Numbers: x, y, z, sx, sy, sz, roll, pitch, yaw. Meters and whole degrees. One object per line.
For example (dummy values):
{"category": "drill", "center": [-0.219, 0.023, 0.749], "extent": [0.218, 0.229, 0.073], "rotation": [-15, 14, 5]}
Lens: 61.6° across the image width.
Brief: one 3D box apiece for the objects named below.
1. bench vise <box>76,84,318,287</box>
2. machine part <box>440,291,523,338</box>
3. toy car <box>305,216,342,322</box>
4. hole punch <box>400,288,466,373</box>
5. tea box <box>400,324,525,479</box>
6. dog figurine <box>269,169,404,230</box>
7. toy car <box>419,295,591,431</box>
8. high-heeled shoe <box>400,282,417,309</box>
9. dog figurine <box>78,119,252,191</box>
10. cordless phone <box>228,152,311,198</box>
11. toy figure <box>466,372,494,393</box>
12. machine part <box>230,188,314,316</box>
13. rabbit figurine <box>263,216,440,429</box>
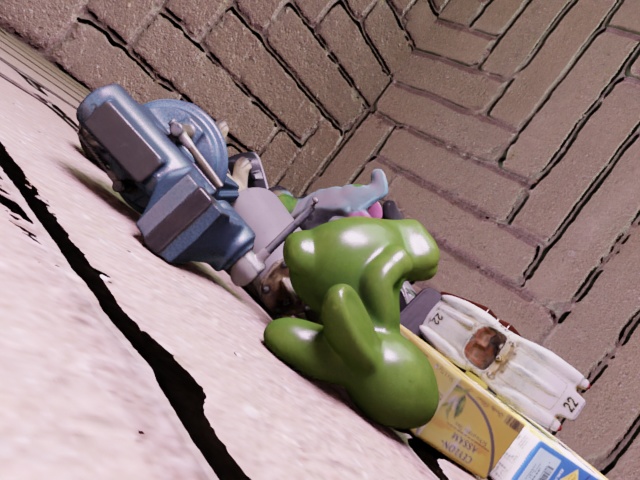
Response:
{"category": "bench vise", "center": [-0.122, -0.054, 0.538], "extent": [0.224, 0.129, 0.240], "rotation": [36, 7, 0]}
{"category": "machine part", "center": [0.294, 0.200, 1.007], "extent": [0.200, 0.087, 0.202], "rotation": [48, -14, -24]}
{"category": "toy car", "center": [0.025, 0.060, 0.634], "extent": [0.109, 0.161, 0.103], "rotation": [24, 37, 34]}
{"category": "hole punch", "center": [0.145, 0.145, 0.728], "extent": [0.116, 0.142, 0.092], "rotation": [45, -21, 15]}
{"category": "tea box", "center": [0.112, 0.151, 0.552], "extent": [0.098, 0.068, 0.170], "rotation": [37, -1, -18]}
{"category": "dog figurine", "center": [-0.002, -0.002, 0.740], "extent": [0.108, 0.219, 0.191], "rotation": [85, -12, -62]}
{"category": "toy car", "center": [0.207, 0.136, 0.623], "extent": [0.202, 0.073, 0.056], "rotation": [34, -6, 41]}
{"category": "high-heeled shoe", "center": [0.164, 0.150, 0.916], "extent": [0.249, 0.086, 0.145], "rotation": [57, 16, 9]}
{"category": "dog figurine", "center": [-0.197, -0.080, 0.680], "extent": [0.190, 0.121, 0.172], "rotation": [-7, 59, -51]}
{"category": "cordless phone", "center": [-0.068, -0.072, 0.834], "extent": [0.089, 0.184, 0.146], "rotation": [-85, 162, -81]}
{"category": "toy figure", "center": [0.197, 0.202, 0.793], "extent": [0.180, 0.089, 0.082], "rotation": [40, 6, 7]}
{"category": "machine part", "center": [-0.054, 0.007, 0.606], "extent": [0.079, 0.079, 0.243], "rotation": [37, 9, -35]}
{"category": "rabbit figurine", "center": [0.042, 0.066, 0.436], "extent": [0.159, 0.121, 0.170], "rotation": [17, 43, -48]}
